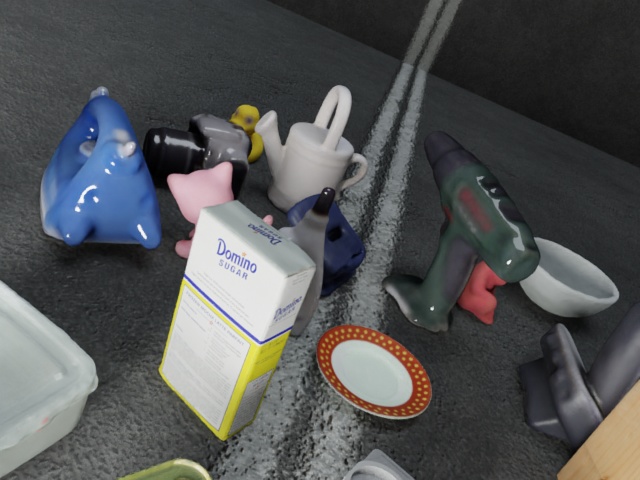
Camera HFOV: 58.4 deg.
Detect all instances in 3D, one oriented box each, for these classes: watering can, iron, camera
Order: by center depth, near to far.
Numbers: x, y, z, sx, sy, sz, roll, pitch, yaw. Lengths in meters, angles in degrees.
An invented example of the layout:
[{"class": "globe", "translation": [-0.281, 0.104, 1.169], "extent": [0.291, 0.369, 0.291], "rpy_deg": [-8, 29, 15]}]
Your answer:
[{"class": "iron", "translation": [-0.248, -0.100, 0.650], "extent": [0.119, 0.141, 0.257], "rpy_deg": [3, 34, -34]}, {"class": "camera", "translation": [-0.174, -0.130, 0.804], "extent": [0.137, 0.101, 0.143], "rpy_deg": [8, 32, -28]}, {"class": "watering can", "translation": [-0.008, -0.136, 0.843], "extent": [0.173, 0.194, 0.100], "rpy_deg": [2, 35, -36]}]

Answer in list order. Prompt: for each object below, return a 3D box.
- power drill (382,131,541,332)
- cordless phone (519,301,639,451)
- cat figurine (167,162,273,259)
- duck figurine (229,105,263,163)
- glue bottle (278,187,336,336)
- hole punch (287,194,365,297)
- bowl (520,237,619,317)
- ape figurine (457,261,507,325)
[{"class": "power drill", "translation": [0.164, -0.001, 0.728], "extent": [0.076, 0.208, 0.229], "rpy_deg": [3, 34, -34]}, {"class": "cordless phone", "translation": [0.312, 0.130, 0.641], "extent": [0.094, 0.185, 0.147], "rpy_deg": [22, 28, -4]}, {"class": "cat figurine", "translation": [-0.114, -0.029, 0.657], "extent": [0.127, 0.117, 0.067], "rpy_deg": [26, 28, 3]}, {"class": "duck figurine", "translation": [-0.125, -0.182, 0.949], "extent": [0.077, 0.086, 0.105], "rpy_deg": [31, 28, 12]}, {"class": "glue bottle", "translation": [-0.023, 0.020, 0.583], "extent": [0.078, 0.173, 0.037], "rpy_deg": [14, 29, -18]}, {"class": "hole punch", "translation": [0.007, 0.003, 0.725], "extent": [0.101, 0.091, 0.109], "rpy_deg": [32, 29, 15]}, {"class": "bowl", "translation": [0.380, 0.071, 0.915], "extent": [0.167, 0.074, 0.167], "rpy_deg": [19, 28, -10]}, {"class": "ape figurine", "translation": [0.236, 0.059, 0.805], "extent": [0.076, 0.092, 0.078], "rpy_deg": [38, 31, 24]}]
